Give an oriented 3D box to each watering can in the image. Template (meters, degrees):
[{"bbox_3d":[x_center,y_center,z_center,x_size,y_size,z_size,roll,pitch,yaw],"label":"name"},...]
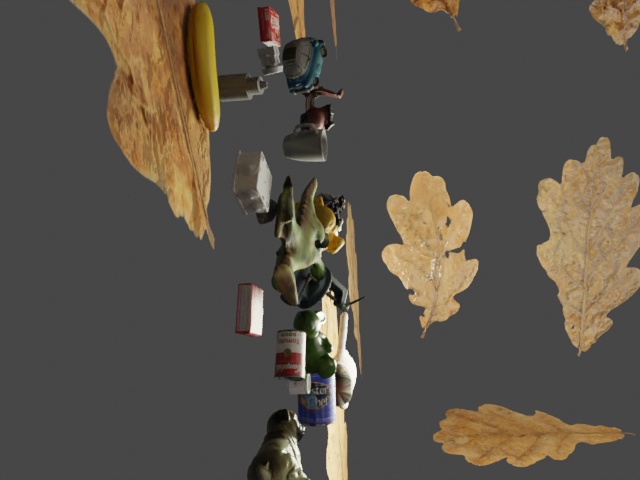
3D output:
[{"bbox_3d":[0.076,0.454,1.875,0.225,0.104,0.347,-16,105,-80],"label":"watering can"}]

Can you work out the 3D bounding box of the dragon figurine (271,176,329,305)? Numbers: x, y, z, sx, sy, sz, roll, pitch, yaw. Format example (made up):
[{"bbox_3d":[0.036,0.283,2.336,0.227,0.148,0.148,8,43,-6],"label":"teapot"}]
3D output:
[{"bbox_3d":[-0.046,-0.039,1.114,0.237,0.122,0.420,85,8,-57],"label":"dragon figurine"}]

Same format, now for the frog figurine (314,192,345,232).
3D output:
[{"bbox_3d":[0.005,-0.084,1.675,0.159,0.123,0.137,-6,-84,63],"label":"frog figurine"}]
